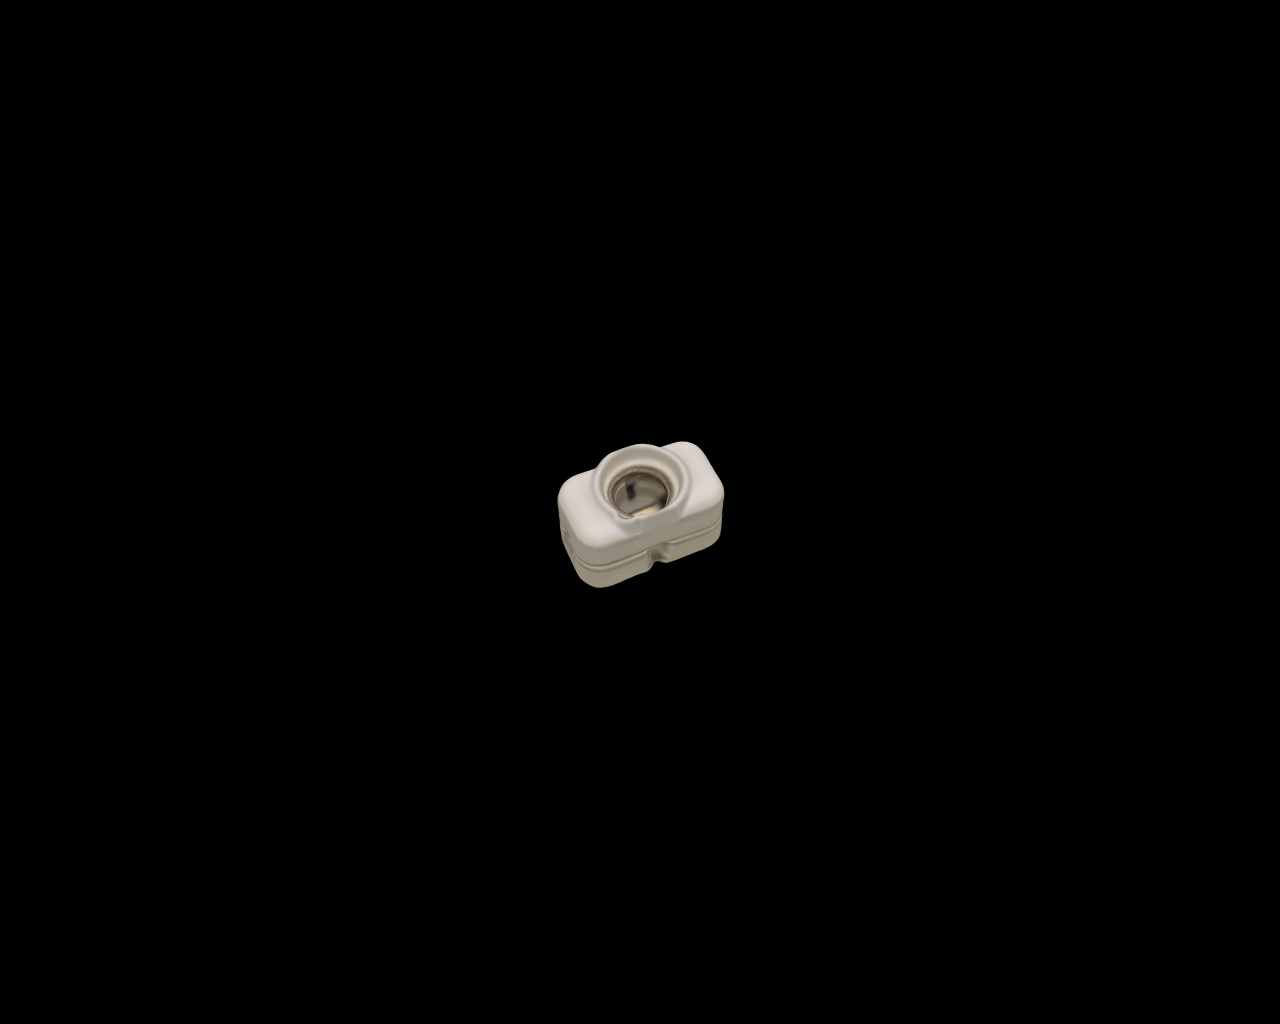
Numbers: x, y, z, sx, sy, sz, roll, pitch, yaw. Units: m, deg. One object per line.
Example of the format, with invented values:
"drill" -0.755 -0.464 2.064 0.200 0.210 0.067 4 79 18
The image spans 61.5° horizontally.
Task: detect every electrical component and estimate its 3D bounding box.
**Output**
"electrical component" 0.001 -0.003 0.650 0.095 0.054 0.059 -20 -31 -13
